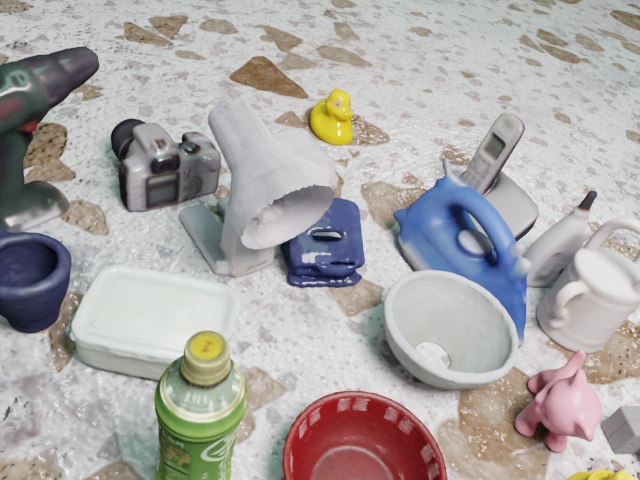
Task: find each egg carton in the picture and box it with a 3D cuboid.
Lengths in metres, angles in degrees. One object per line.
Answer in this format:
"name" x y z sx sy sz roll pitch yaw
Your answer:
"egg carton" -0.047 -0.116 0.898 0.107 0.069 0.150 -20 53 -34

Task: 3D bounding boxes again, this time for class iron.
"iron" 0.218 0.010 0.789 0.119 0.141 0.257 -14 50 -29

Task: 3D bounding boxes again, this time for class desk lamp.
"desk lamp" -0.089 -0.052 0.707 0.118 0.213 0.202 -19 52 -32

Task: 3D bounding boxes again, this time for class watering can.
"watering can" 0.379 0.050 0.756 0.100 0.194 0.173 36 45 22

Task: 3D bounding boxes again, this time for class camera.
"camera" -0.233 -0.128 0.829 0.143 0.101 0.136 -19 52 -33

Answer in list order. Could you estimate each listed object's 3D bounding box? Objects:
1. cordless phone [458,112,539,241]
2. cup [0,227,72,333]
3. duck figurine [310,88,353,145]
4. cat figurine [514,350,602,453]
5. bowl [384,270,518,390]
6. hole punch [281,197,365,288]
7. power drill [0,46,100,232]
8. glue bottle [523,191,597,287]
"cordless phone" 0.281 -0.089 0.883 0.094 0.185 0.147 -16 51 -31
"cup" -0.322 0.046 0.618 0.117 0.095 0.092 38 46 23
"duck figurine" 0.027 -0.233 1.035 0.078 0.086 0.104 -10 48 -26
"cat figurine" 0.278 0.177 0.644 0.067 0.118 0.128 27 43 13
"bowl" 0.149 0.120 0.699 0.167 0.075 0.167 9 42 -8
"hole punch" 0.007 0.003 0.770 0.109 0.091 0.101 0 44 -17
"power drill" -0.367 -0.117 0.695 0.075 0.208 0.230 35 45 21
"glue bottle" 0.349 -0.001 0.818 0.078 0.173 0.037 3 43 -14
